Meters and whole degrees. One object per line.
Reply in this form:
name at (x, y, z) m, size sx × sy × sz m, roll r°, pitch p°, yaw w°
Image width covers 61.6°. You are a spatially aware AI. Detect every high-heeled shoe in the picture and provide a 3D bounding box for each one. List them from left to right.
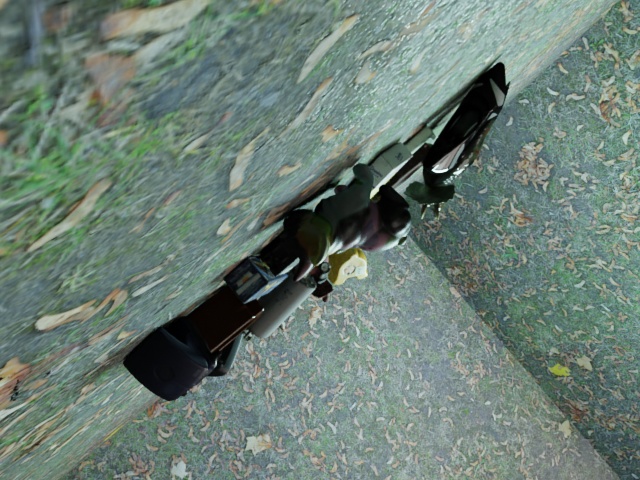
high-heeled shoe at (0.299, -0.254, 1.137) m, size 0.145 × 0.086 × 0.248 m, roll -19°, pitch 137°, yaw -36°

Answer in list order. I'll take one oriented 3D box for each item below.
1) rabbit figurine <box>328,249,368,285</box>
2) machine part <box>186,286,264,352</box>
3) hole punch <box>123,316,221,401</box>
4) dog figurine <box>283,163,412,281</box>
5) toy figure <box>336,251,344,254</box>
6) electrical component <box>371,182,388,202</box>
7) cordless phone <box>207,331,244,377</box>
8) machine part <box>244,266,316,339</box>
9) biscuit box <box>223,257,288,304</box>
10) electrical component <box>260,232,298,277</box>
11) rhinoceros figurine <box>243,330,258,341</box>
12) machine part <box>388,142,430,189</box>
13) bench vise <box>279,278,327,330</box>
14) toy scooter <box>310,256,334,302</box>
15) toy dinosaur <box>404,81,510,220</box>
rabbit figurine at (0.059, 0.024, 1.591) m, size 0.122 × 0.173 × 0.162 m, roll -17°, pitch 134°, yaw -5°
machine part at (-0.218, 0.177, 1.071) m, size 0.201 × 0.087 × 0.201 m, roll -37°, pitch 174°, yaw -19°
hole punch at (-0.254, 0.206, 0.912) m, size 0.142 × 0.116 × 0.092 m, roll -42°, pitch 167°, yaw 17°
dog figurine at (0.042, -0.008, 0.894) m, size 0.108 × 0.191 × 0.219 m, roll -36°, pitch -164°, yaw 54°
toy figure at (0.072, -0.044, 1.360) m, size 0.082 × 0.089 × 0.180 m, roll -10°, pitch 143°, yaw -56°
electrical component at (0.131, -0.103, 1.196) m, size 0.102 × 0.045 × 0.078 m, roll 162°, pitch -56°, yaw -68°
cordless phone at (-0.248, 0.258, 1.272) m, size 0.184 × 0.089 × 0.146 m, roll 126°, pitch -18°, yaw -58°
machine part at (-0.090, 0.136, 1.186) m, size 0.243 × 0.079 × 0.079 m, roll -45°, pitch 174°, yaw 17°
biscuit box at (-0.116, 0.071, 1.024) m, size 0.063 × 0.059 × 0.202 m, roll -41°, pitch 176°, yaw 5°
electrical component at (-0.043, 0.006, 1.019) m, size 0.134 × 0.058 × 0.115 m, roll -41°, pitch 177°, yaw 4°
rhinoceros figurine at (-0.200, 0.210, 1.383) m, size 0.073 × 0.112 × 0.190 m, roll -36°, pitch -178°, yaw -27°
machine part at (0.191, -0.167, 1.288) m, size 0.179 × 0.056 × 0.179 m, roll -39°, pitch 176°, yaw -3°
bench vise at (-0.059, 0.130, 1.590) m, size 0.240 × 0.129 × 0.223 m, roll -5°, pitch 129°, yaw -50°
toy scooter at (-0.011, 0.086, 1.384) m, size 0.075 × 0.135 × 0.183 m, roll -25°, pitch 154°, yaw -25°
toy dinosaur at (0.325, -0.200, 1.320) m, size 0.404 × 0.131 × 0.192 m, roll 117°, pitch -8°, yaw -59°
